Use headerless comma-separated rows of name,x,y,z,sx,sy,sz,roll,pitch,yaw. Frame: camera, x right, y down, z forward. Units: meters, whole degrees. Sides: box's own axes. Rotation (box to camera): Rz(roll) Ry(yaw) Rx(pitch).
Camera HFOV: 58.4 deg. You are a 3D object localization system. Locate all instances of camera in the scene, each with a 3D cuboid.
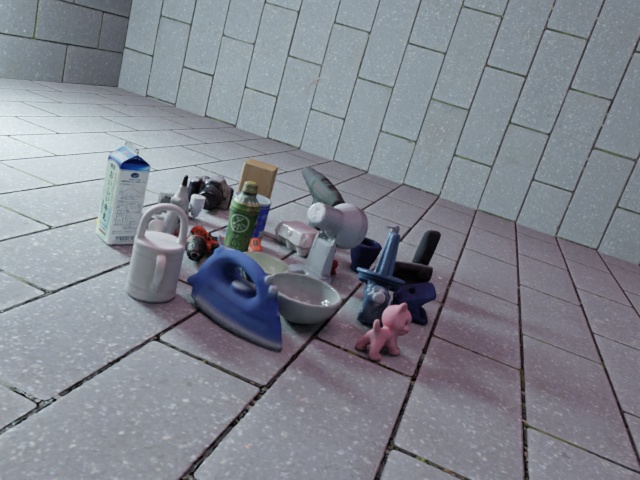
camera,-0.354,-0.152,1.812,0.143,0.101,0.137,17,17,-1

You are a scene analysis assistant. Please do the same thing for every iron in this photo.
iron,-0.147,0.098,1.142,0.257,0.141,0.119,29,21,35

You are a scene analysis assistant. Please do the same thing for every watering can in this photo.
watering can,-0.325,0.015,1.146,0.101,0.194,0.172,0,23,-43

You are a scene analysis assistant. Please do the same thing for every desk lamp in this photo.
desk lamp,0.013,0.005,1.469,0.117,0.213,0.204,28,20,34

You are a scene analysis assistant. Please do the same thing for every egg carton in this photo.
egg carton,-0.060,-0.007,1.686,0.108,0.069,0.149,-2,25,-47

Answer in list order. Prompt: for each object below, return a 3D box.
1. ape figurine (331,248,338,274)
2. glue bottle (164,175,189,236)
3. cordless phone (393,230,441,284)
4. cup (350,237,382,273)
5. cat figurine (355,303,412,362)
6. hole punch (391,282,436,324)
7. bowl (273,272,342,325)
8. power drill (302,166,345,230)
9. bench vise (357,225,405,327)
ape figurine,0.019,0.041,1.572,0.076,0.092,0.077,12,17,-15
glue bottle,-0.360,-0.084,1.464,0.037,0.173,0.078,20,17,12
cordless phone,0.257,0.048,1.617,0.148,0.185,0.094,10,18,-22
cup,0.113,0.042,1.654,0.092,0.095,0.117,0,24,-44
cat figurine,0.145,0.181,1.202,0.067,0.118,0.128,29,21,36
hole punch,0.233,0.148,1.439,0.101,0.091,0.108,16,17,-2
bowl,-0.041,0.136,1.240,0.167,0.075,0.167,15,17,-4
power drill,-0.014,-0.103,1.797,0.076,0.208,0.228,3,21,-38
bench vise,0.159,0.084,1.347,0.122,0.220,0.207,12,17,-16
